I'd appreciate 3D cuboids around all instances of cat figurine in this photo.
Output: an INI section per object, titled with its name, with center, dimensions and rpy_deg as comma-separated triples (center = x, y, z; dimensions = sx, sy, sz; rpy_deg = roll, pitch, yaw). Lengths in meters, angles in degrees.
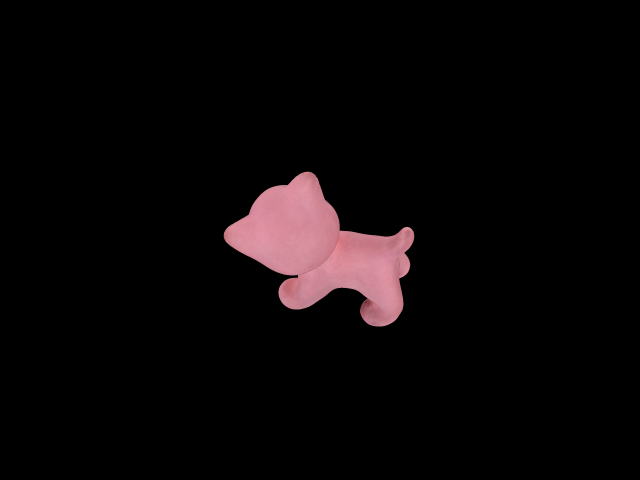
[cat figurine]
center = 0.004, 0.001, 0.400
dimensions = 0.127, 0.118, 0.067
rpy_deg = 7, 58, 5
